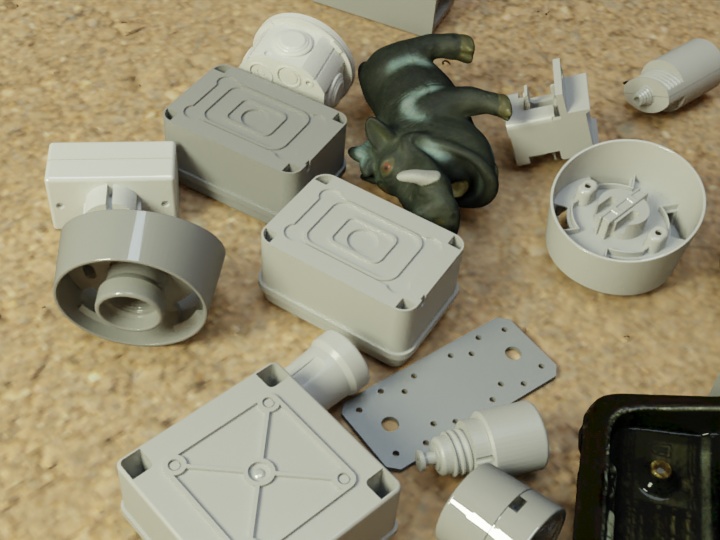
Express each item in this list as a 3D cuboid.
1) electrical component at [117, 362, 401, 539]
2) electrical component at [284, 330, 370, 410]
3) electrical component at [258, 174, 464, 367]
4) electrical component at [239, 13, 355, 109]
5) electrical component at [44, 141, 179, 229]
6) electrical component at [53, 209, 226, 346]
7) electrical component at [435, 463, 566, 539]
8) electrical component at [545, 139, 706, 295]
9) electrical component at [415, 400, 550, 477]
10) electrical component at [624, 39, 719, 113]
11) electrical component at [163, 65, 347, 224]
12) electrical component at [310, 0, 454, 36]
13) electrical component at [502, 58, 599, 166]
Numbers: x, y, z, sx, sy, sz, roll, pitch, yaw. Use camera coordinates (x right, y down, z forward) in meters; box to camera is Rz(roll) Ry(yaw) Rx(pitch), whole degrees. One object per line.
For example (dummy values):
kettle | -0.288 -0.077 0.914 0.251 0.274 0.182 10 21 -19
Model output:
electrical component | -0.053 0.120 0.563 0.109 0.056 0.109 -32 57 -29
electrical component | -0.024 0.064 0.630 0.046 0.040 0.040 -36 59 -25
electrical component | 0.000 0.000 0.678 0.113 0.057 0.078 27 51 19
electrical component | -0.048 -0.144 0.792 0.080 0.080 0.051 18 54 11
electrical component | -0.163 -0.043 0.710 0.083 0.047 0.075 -2 48 -7
electrical component | -0.132 0.001 0.643 0.099 0.099 0.064 4 54 -1
electrical component | 0.073 0.134 0.564 0.047 0.055 0.055 33 53 28
electrical component | 0.175 -0.034 0.721 0.099 0.064 0.099 3 47 -3
electrical component | 0.069 0.099 0.605 0.078 0.040 0.040 -10 49 -14
electrical component | 0.244 -0.148 0.847 0.081 0.043 0.043 -29 56 -28
electrical component | -0.073 -0.085 0.750 0.113 0.057 0.078 25 50 17
electrical component | -0.009 -0.280 0.903 0.186 0.105 0.060 21 49 14
electrical component | 0.139 -0.107 0.783 0.064 0.081 0.042 -9 45 17
